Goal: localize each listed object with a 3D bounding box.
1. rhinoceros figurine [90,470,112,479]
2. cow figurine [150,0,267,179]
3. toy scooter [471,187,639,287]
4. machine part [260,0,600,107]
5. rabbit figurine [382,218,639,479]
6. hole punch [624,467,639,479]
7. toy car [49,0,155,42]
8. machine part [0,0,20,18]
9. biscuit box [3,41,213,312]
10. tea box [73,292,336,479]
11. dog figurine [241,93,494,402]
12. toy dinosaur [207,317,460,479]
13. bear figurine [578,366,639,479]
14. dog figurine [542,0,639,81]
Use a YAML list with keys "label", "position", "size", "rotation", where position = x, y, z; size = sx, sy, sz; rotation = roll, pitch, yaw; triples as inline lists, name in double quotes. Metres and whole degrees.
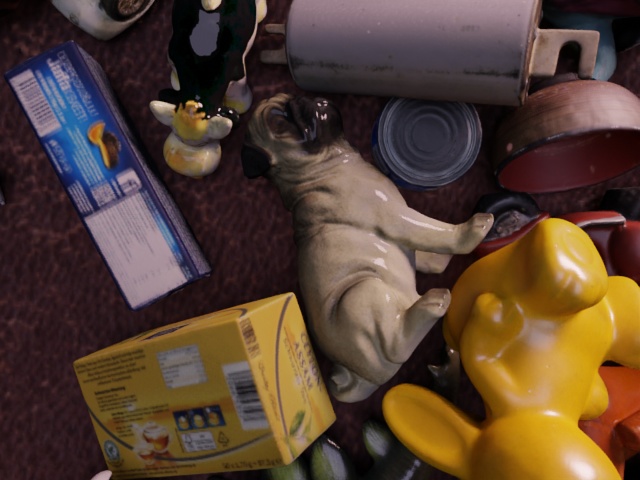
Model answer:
- label: "rhinoceros figurine"
  position: [-0.177, 0.233, 0.377]
  size: [0.073, 0.112, 0.190]
  rotation: [43, 121, -10]
- label: "cow figurine"
  position: [-0.083, -0.131, 0.402]
  size: [0.068, 0.098, 0.167]
  rotation: [10, 90, -7]
- label: "toy scooter"
  position: [0.210, 0.026, 0.420]
  size: [0.184, 0.075, 0.135]
  rotation: [-4, 92, 1]
- label: "machine part"
  position: [0.065, -0.141, 0.386]
  size: [0.243, 0.079, 0.079]
  rotation: [10, 90, 23]
- label: "rabbit figurine"
  position: [0.119, 0.095, 0.321]
  size: [0.162, 0.173, 0.121]
  rotation: [-24, 134, 32]
- label: "hole punch"
  position: [0.287, 0.239, 0.425]
  size: [0.142, 0.092, 0.116]
  rotation: [-25, 60, 2]
- label: "toy car"
  position: [-0.132, -0.249, 0.422]
  size: [0.073, 0.056, 0.201]
  rotation: [40, 88, 5]
- label: "machine part"
  position: [-0.259, -0.253, 0.382]
  size: [0.180, 0.056, 0.179]
  rotation: [10, 110, 29]
- label: "biscuit box"
  position: [-0.160, -0.047, 0.418]
  size: [0.059, 0.063, 0.202]
  rotation: [-28, 90, 0]
- label: "tea box"
  position: [-0.086, 0.106, 0.380]
  size: [0.170, 0.068, 0.098]
  rotation: [-16, 91, 31]
- label: "dog figurine"
  position: [0.000, -0.001, 0.394]
  size: [0.191, 0.121, 0.172]
  rotation: [33, 61, 4]
- label: "toy dinosaur"
  position: [-0.020, 0.262, 0.403]
  size: [0.471, 0.105, 0.198]
  rotation: [-43, 87, -12]
- label: "bear figurine"
  position: [0.254, 0.137, 0.403]
  size: [0.196, 0.120, 0.131]
  rotation: [-5, 94, -6]
- label: "dog figurine"
  position: [0.200, -0.228, 0.377]
  size: [0.191, 0.108, 0.219]
  rotation: [-40, 105, -6]
